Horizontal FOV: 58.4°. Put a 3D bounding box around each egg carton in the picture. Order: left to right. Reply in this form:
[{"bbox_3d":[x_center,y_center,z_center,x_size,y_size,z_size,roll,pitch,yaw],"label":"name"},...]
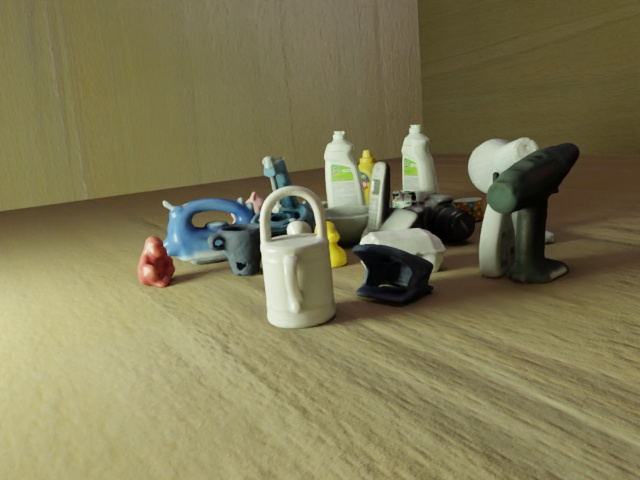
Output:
[{"bbox_3d":[0.146,0.022,1.038,0.150,0.069,0.107,-6,12,-5],"label":"egg carton"}]

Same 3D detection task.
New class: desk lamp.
[{"bbox_3d":[0.405,-0.110,1.213,0.118,0.214,0.203,-7,12,-8],"label":"desk lamp"}]

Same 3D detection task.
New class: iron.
[{"bbox_3d":[-0.222,-0.032,1.274,0.259,0.141,0.118,-10,13,-22],"label":"iron"}]

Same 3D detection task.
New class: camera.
[{"bbox_3d":[0.257,-0.045,1.239,0.143,0.101,0.136,-10,13,-21],"label":"camera"}]

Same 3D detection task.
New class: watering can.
[{"bbox_3d":[-0.037,0.017,0.828,0.101,0.194,0.172,-9,12,-18],"label":"watering can"}]

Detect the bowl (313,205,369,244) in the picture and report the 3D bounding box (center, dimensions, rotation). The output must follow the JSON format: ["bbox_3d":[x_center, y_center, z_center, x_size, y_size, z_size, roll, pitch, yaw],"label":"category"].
[{"bbox_3d":[0.067,-0.032,1.317,0.167,0.075,0.167,-5,12,1],"label":"bowl"}]

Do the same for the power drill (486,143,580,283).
[{"bbox_3d":[0.354,-0.045,0.930,0.230,0.208,0.075,-15,16,-40],"label":"power drill"}]

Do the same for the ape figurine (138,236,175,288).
[{"bbox_3d":[-0.313,0.039,1.090,0.075,0.092,0.078,4,15,37],"label":"ape figurine"}]

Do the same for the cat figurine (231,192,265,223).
[{"bbox_3d":[-0.179,-0.063,1.463,0.067,0.118,0.128,6,16,41],"label":"cat figurine"}]

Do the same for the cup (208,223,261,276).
[{"bbox_3d":[-0.156,0.023,1.092,0.118,0.095,0.091,-14,15,-38],"label":"cup"}]

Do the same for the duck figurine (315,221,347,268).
[{"bbox_3d":[0.010,0.004,1.139,0.078,0.086,0.104,-11,13,-25],"label":"duck figurine"}]

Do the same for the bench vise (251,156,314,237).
[{"bbox_3d":[-0.080,-0.071,1.205,0.121,0.220,0.207,-4,12,7],"label":"bench vise"}]

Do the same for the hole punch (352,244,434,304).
[{"bbox_3d":[0.114,0.042,0.900,0.108,0.091,0.101,6,16,43],"label":"hole punch"}]

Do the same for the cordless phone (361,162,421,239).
[{"bbox_3d":[0.142,-0.066,1.177,0.094,0.185,0.147,-11,13,-25],"label":"cordless phone"}]

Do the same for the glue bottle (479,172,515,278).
[{"bbox_3d":[0.298,-0.028,0.960,0.078,0.173,0.037,-16,16,-42],"label":"glue bottle"}]
